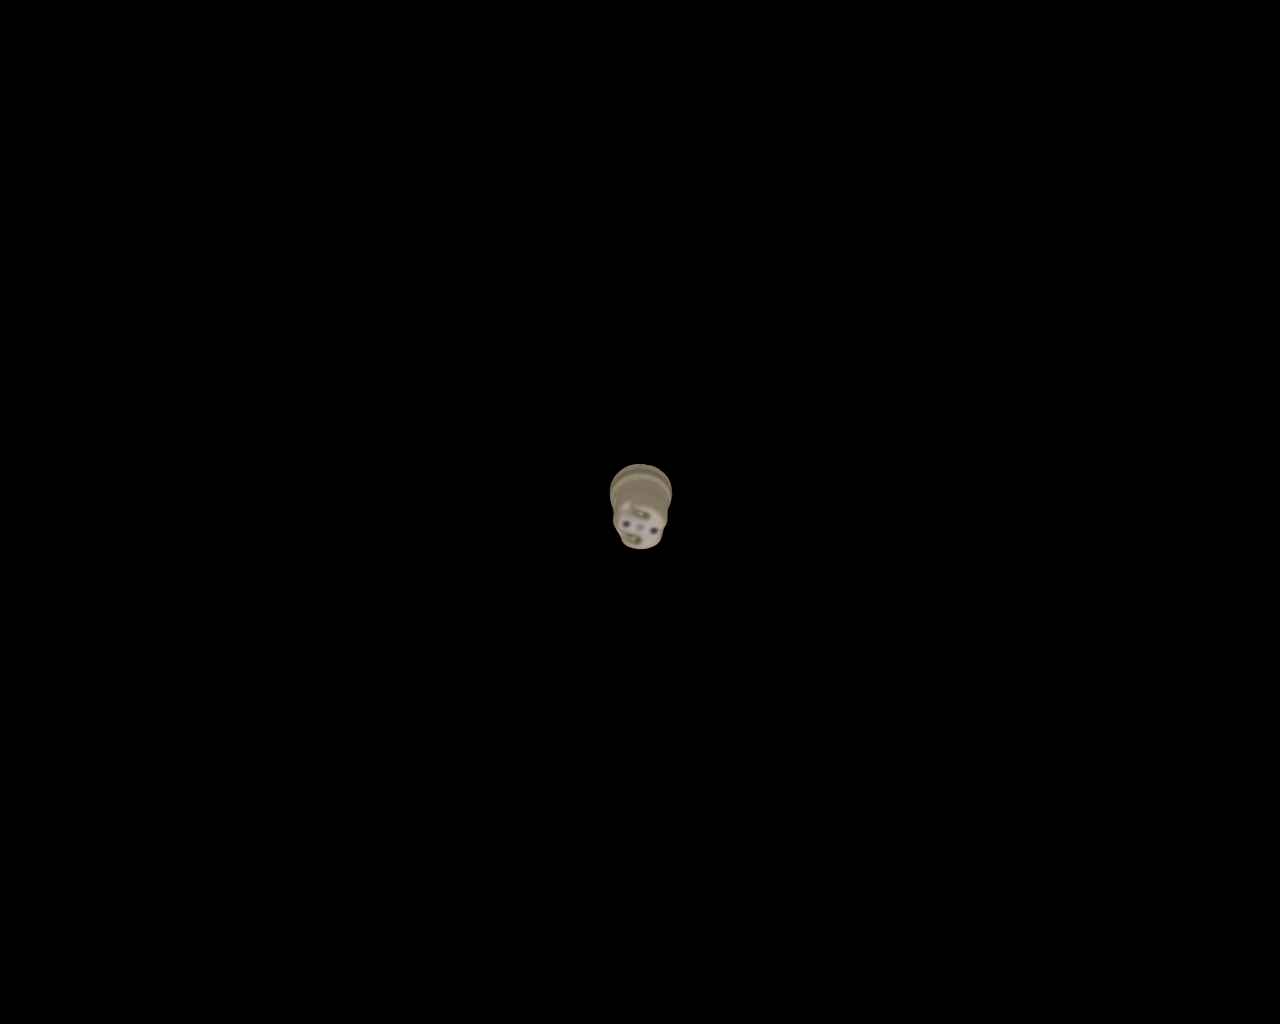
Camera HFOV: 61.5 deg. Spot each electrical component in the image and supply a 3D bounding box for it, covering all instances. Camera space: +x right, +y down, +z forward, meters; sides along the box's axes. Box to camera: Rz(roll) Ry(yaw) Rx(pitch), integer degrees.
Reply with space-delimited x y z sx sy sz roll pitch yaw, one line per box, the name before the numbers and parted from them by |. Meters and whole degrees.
electrical component | 0.001 -0.003 0.650 0.040 0.040 0.046 0 33 0
